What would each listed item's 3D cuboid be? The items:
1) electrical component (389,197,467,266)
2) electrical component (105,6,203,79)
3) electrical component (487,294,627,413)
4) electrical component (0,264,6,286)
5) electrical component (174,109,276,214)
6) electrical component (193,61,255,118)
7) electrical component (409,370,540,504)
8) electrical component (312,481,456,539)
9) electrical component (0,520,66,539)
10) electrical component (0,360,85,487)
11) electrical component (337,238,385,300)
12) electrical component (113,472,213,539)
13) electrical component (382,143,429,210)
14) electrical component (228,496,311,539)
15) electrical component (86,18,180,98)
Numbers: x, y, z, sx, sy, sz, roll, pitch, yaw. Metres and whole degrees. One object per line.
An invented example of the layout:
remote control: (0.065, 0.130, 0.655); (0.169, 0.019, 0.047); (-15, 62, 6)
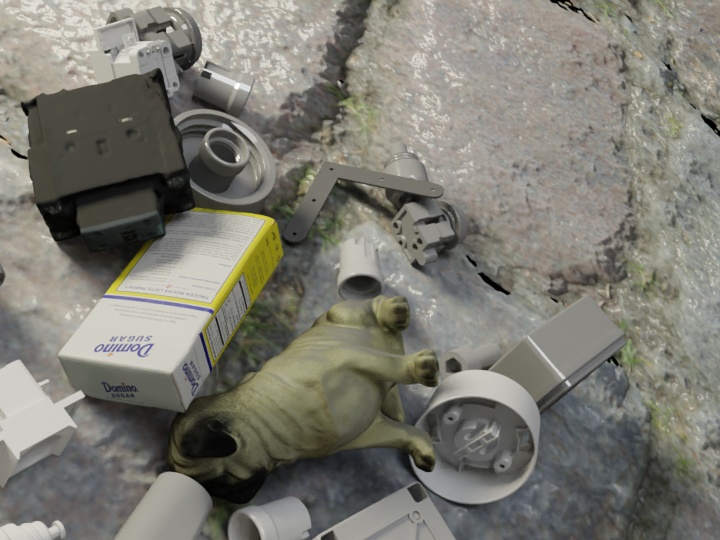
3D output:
electrical component: (0.066, -0.039, 1.001); (0.055, 0.048, 0.066); (-16, 68, -33)
electrical component: (-0.177, -0.198, 0.946); (0.057, 0.058, 0.078); (-31, 78, -42)
electrical component: (0.157, 0.085, 0.924); (0.109, 0.108, 0.056); (-26, 72, -44)
electrical component: (-0.294, -0.004, 0.722); (0.077, 0.044, 0.079); (47, 44, 5)
electrical component: (-0.121, -0.084, 0.893); (0.108, 0.060, 0.108); (19, 49, -23)
electrical component: (-0.123, -0.164, 0.970); (0.046, 0.040, 0.040); (22, 47, -11)
electrical component: (0.094, 0.131, 0.855); (0.099, 0.099, 0.064); (37, 38, -6)
electrical component: (0.022, 0.222, 0.761); (0.109, 0.056, 0.108); (-19, 70, -42)
electrical component: (-0.214, 0.172, 0.646); (0.078, 0.040, 0.040); (-20, 71, -43)
electrical component: (-0.225, 0.097, 0.696); (0.063, 0.042, 0.081); (49, 44, 12)
electrical component: (0.000, 0.000, 0.930); (0.040, 0.040, 0.046); (19, 42, -22)
electrical component: (-0.118, 0.185, 0.700); (0.079, 0.044, 0.077); (37, 44, -5)
electrical component: (0.042, -0.092, 1.026); (0.043, 0.043, 0.062); (9, 53, -30)
electrical component: (-0.062, 0.180, 0.748); (0.046, 0.040, 0.040); (-10, 64, -46)
electrical component: (-0.188, -0.166, 0.899); (0.042, 0.064, 0.081); (-35, 122, -46)
